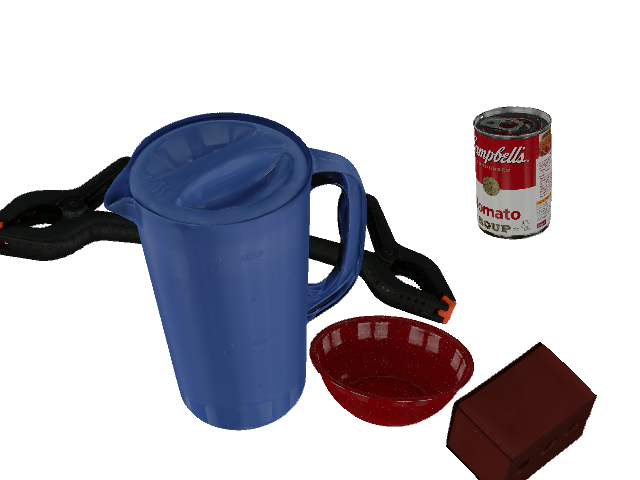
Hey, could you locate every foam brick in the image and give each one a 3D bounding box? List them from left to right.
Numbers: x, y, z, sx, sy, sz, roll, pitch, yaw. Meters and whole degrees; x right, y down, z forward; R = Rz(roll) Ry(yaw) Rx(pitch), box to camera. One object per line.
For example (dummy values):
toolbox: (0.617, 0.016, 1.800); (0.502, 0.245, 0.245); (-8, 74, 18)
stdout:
foam brick: (0.125, 0.113, 0.671); (0.078, 0.053, 0.051); (-31, 55, -25)

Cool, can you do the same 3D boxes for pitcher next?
pitcher: (-0.058, 0.031, 0.828); (0.149, 0.243, 0.144); (22, 47, 26)

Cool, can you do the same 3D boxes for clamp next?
clamp: (-0.221, -0.028, 0.968); (0.171, 0.039, 0.120); (-7, 38, -22)
clamp: (0.064, 0.027, 1.233); (0.164, 0.036, 0.210); (-19, 50, -38)

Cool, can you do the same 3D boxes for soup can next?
soup can: (0.172, -0.061, 0.958); (0.068, 0.102, 0.068); (-5, 28, 2)

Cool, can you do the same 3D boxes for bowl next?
bowl: (0.068, 0.136, 1.055); (0.162, 0.055, 0.162); (3, 25, -2)
